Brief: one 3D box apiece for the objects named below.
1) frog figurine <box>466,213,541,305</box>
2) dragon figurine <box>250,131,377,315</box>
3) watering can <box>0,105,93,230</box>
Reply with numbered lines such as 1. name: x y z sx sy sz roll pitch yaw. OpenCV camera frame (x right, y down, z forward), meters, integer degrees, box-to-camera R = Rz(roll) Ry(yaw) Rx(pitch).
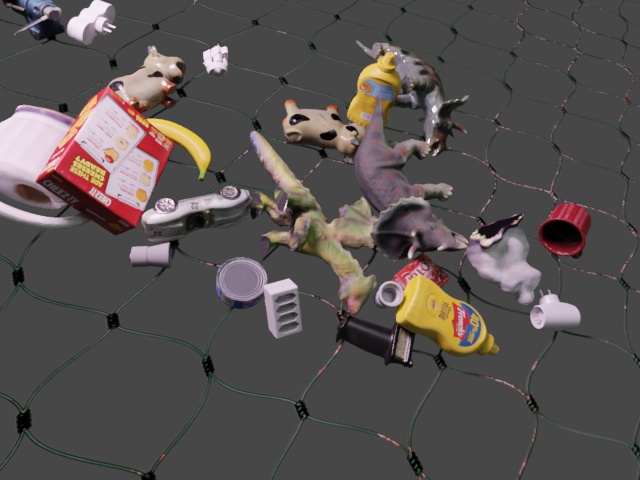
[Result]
1. frog figurine: 0.367 0.046 1.015 0.140 0.122 0.158 -38 106 -42
2. dragon figurine: 0.003 -0.050 0.997 0.242 0.120 0.419 7 53 -31
3. watering can: -0.538 -0.148 0.890 0.346 0.102 0.230 25 51 -18
